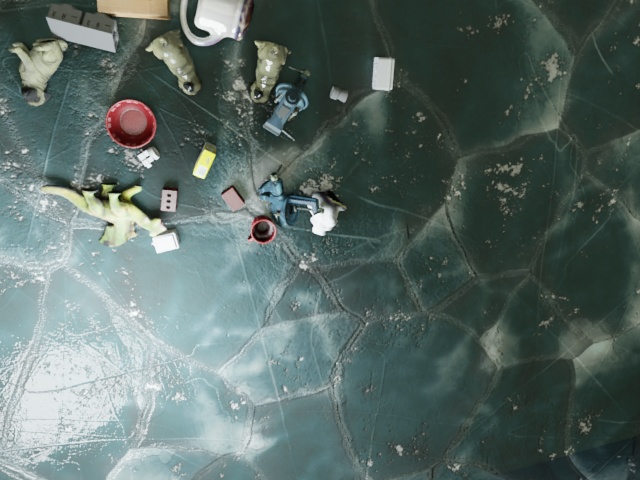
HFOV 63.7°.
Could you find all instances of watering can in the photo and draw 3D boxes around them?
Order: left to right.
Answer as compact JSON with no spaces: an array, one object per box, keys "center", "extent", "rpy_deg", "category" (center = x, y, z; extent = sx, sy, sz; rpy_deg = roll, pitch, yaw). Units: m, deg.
[{"center":[-0.317,-0.786,1.644],"extent":[0.224,0.105,0.344],"rpy_deg":[14,104,-15],"category":"watering can"}]

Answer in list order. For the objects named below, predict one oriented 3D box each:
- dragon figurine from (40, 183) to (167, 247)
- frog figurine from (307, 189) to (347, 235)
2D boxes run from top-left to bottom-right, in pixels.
[{"center":[-0.738,-0.077,1.786],"extent":[0.410,0.124,0.238],"rpy_deg":[3,115,-2],"category":"dragon figurine"},{"center":[0.006,-0.096,1.908],"extent":[0.138,0.123,0.157],"rpy_deg":[41,108,14],"category":"frog figurine"}]
